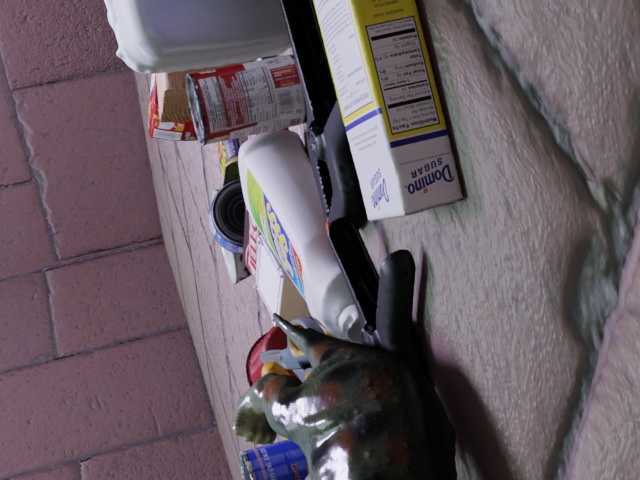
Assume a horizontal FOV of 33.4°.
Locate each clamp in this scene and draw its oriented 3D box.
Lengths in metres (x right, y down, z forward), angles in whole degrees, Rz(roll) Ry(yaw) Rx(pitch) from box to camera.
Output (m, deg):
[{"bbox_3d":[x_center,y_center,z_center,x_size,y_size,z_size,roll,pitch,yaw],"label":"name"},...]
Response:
[{"bbox_3d":[0.014,-0.079,0.821,0.165,0.036,0.210,-121,19,-53],"label":"clamp"},{"bbox_3d":[0.054,0.068,0.796,0.120,0.039,0.171,-153,44,-75],"label":"clamp"}]

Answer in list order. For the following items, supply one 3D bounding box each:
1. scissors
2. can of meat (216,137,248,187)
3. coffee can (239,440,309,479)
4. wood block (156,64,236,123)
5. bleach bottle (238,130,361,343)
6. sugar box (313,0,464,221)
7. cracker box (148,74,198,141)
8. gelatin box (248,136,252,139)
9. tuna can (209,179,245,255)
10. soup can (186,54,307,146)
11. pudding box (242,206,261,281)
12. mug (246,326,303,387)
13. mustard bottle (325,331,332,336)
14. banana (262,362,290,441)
[{"bbox_3d":[-0.019,0.125,0.979,0.096,0.016,0.202,65,160,13],"label":"scissors"},{"bbox_3d":[-0.093,-0.116,1.259,0.102,0.057,0.084,114,145,-71],"label":"can of meat"},{"bbox_3d":[0.013,0.209,0.893,0.103,0.140,0.103,167,90,-79],"label":"coffee can"},{"bbox_3d":[-0.129,-0.236,1.120,0.090,0.090,0.206,124,141,-70],"label":"wood block"},{"bbox_3d":[-0.006,0.001,0.956,0.251,0.068,0.102,-122,21,-52],"label":"bleach bottle"},{"bbox_3d":[0.038,-0.102,0.662,0.093,0.048,0.176,179,75,-79],"label":"sugar box"},{"bbox_3d":[-0.160,-0.239,1.275,0.164,0.072,0.213,142,133,-77],"label":"cracker box"},{"bbox_3d":[-0.061,-0.120,1.155,0.089,0.030,0.073,103,152,-65],"label":"gelatin box"},{"bbox_3d":[-0.087,-0.028,1.249,0.034,0.086,0.086,116,140,-70],"label":"tuna can"},{"bbox_3d":[-0.068,-0.131,0.994,0.068,0.102,0.068,167,90,-79],"label":"soup can"},{"bbox_3d":[-0.052,0.000,1.168,0.090,0.039,0.113,-128,37,-48],"label":"pudding box"},{"bbox_3d":[-0.024,0.120,1.143,0.082,0.093,0.117,123,169,-68],"label":"mug"},{"bbox_3d":[0.013,0.141,1.026,0.096,0.058,0.192,-118,19,-48],"label":"mustard bottle"},{"bbox_3d":[-0.019,0.179,0.973,0.070,0.037,0.198,39,158,26],"label":"banana"}]
